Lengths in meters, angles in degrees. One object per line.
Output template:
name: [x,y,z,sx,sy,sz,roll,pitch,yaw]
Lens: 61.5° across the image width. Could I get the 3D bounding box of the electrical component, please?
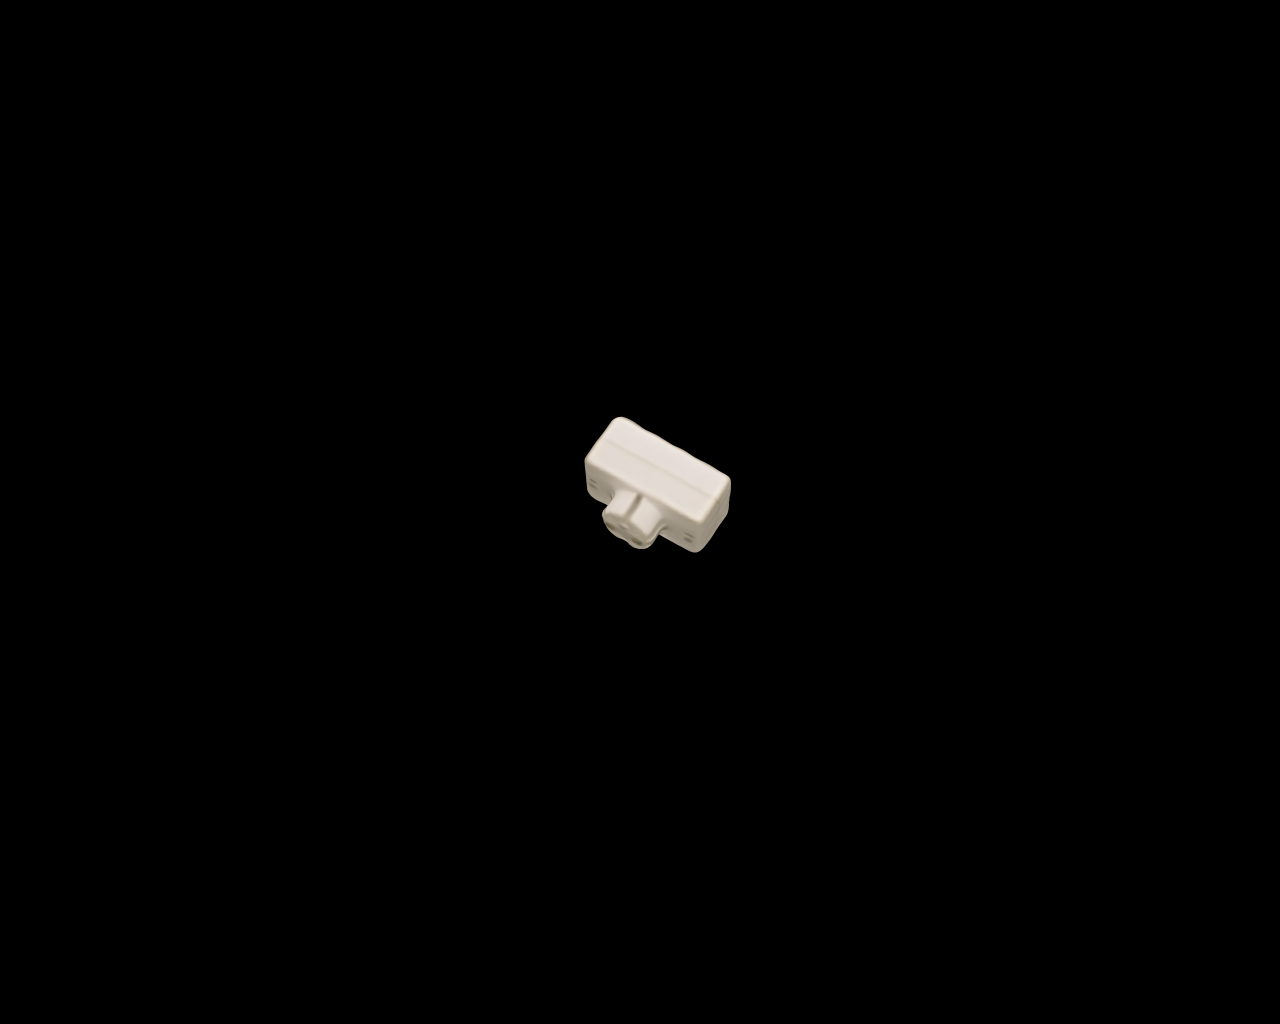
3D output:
electrical component: [0.001,-0.003,0.650,0.083,0.076,0.047,30,-23,14]
